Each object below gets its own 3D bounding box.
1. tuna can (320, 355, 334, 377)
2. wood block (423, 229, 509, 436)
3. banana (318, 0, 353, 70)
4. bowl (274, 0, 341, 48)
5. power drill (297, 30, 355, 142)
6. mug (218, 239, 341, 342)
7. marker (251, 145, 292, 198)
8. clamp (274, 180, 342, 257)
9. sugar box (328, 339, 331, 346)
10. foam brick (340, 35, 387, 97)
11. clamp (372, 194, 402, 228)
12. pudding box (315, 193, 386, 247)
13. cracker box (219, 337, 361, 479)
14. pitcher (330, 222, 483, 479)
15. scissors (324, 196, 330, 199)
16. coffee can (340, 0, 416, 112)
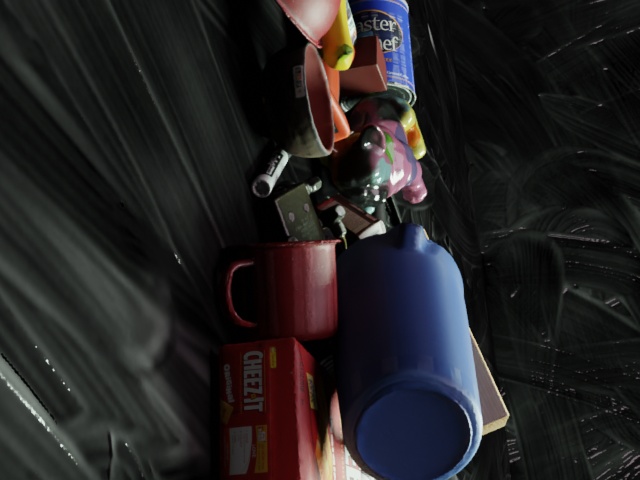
[{"bbox_3d":[0.032,0.155,1.070,0.033,0.086,0.086,67,20,-52],"label":"tuna can"},{"bbox_3d":[0.108,0.108,1.096,0.090,0.091,0.206,69,-2,-72],"label":"wood block"},{"bbox_3d":[0.014,-0.242,1.104,0.070,0.037,0.198,126,-35,-48],"label":"banana"},{"bbox_3d":[-0.026,-0.264,1.014,0.162,0.055,0.162,51,14,-18],"label":"bowl"},{"bbox_3d":[-0.008,-0.214,1.183,0.184,0.057,0.187,56,29,-47],"label":"power drill"},{"bbox_3d":[-0.035,0.043,0.886,0.117,0.093,0.081,-3,89,-45],"label":"mug"},{"bbox_3d":[-0.044,-0.071,1.032,0.121,0.020,0.020,-67,146,-65],"label":"marker"},{"bbox_3d":[-0.007,0.001,1.105,0.171,0.039,0.120,3,84,-74],"label":"clamp"},{"bbox_3d":[0.053,0.140,1.163,0.176,0.048,0.093,64,12,6],"label":"sugar box"},{"bbox_3d":[0.042,-0.218,1.349,0.053,0.078,0.051,63,25,-53],"label":"foam brick"},{"bbox_3d":[0.081,-0.094,1.523,0.164,0.036,0.210,-30,111,-76],"label":"clamp"},{"bbox_3d":[0.044,0.013,1.211,0.090,0.039,0.113,34,-32,48],"label":"pudding box"},{"bbox_3d":[-0.018,0.187,0.876,0.213,0.072,0.164,54,31,-64],"label":"cracker box"},{"bbox_3d":[0.069,0.108,0.919,0.149,0.145,0.243,53,15,-20],"label":"pitcher"},{"bbox_3d":[0.063,-0.006,1.347,0.096,0.016,0.201,41,2,17],"label":"scissors"},{"bbox_3d":[0.074,-0.251,1.446,0.102,0.103,0.140,48,36,-66],"label":"coffee can"}]
